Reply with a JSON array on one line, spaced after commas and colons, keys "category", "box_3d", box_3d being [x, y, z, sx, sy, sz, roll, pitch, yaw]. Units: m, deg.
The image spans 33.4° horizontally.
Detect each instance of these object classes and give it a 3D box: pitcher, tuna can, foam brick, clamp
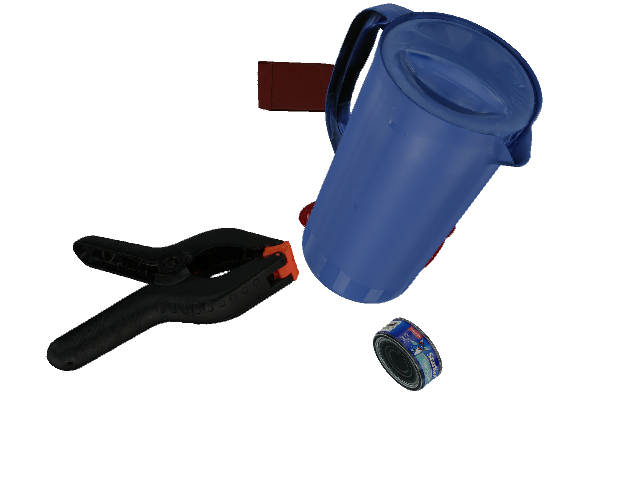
[{"category": "pitcher", "box_3d": [0.064, -0.065, 0.883, 0.145, 0.149, 0.243, 17, -43, -10]}, {"category": "tuna can", "box_3d": [0.102, 0.136, 1.271, 0.033, 0.086, 0.086, -35, 17, -25]}, {"category": "foam brick", "box_3d": [-0.024, -0.165, 1.150, 0.078, 0.051, 0.053, -1, 12, -19]}, {"category": "clamp", "box_3d": [-0.103, 0.035, 0.715, 0.172, 0.120, 0.039, -7, -43, 16]}]

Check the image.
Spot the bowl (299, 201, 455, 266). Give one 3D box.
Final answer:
[{"category": "bowl", "box_3d": [0.057, 0.002, 1.104, 0.162, 0.055, 0.162, 2, 20, -1]}]
